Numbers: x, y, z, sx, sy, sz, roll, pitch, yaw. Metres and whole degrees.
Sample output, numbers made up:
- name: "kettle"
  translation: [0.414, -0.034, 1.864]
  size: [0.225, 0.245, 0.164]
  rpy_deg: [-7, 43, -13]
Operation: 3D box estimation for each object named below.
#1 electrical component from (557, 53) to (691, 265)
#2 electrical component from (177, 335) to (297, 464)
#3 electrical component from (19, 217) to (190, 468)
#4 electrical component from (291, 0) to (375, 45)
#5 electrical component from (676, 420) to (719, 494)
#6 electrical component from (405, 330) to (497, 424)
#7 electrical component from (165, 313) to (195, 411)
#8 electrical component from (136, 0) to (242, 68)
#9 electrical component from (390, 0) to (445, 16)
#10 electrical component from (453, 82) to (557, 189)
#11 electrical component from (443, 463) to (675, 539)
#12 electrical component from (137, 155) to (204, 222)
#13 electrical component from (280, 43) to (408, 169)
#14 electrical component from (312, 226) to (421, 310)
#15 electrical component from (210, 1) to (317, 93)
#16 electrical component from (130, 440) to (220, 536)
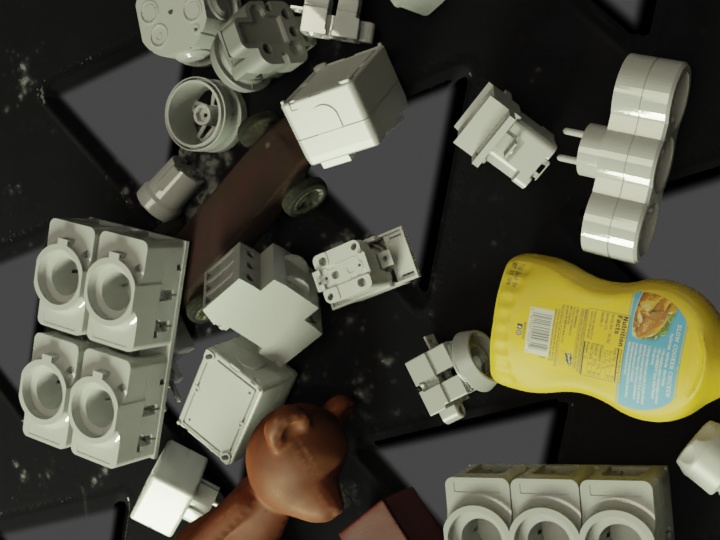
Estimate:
- name: "electrical component"
  translation: [0.172, -0.079, 0.736]
  size: [0.074, 0.052, 0.138]
  rpy_deg: [16, 101, 26]
- name: "electrical component"
  translation: [-0.102, 0.110, 0.891]
  size: [0.062, 0.061, 0.096]
  rpy_deg: [35, 117, 21]
- name: "electrical component"
  translation: [-0.214, 0.057, 0.888]
  size: [0.105, 0.060, 0.186]
  rpy_deg: [14, 99, 27]
- name: "electrical component"
  translation: [-0.019, -0.207, 0.829]
  size: [0.066, 0.048, 0.055]
  rpy_deg: [9, 96, 3]
- name: "electrical component"
  translation: [0.246, 0.133, 0.716]
  size: [0.062, 0.043, 0.043]
  rpy_deg: [40, 110, 19]
- name: "electrical component"
  translation: [0.073, 0.075, 0.803]
  size: [0.055, 0.048, 0.066]
  rpy_deg: [-32, 79, 33]
- name: "electrical component"
  translation: [-0.178, 0.084, 0.934]
  size: [0.066, 0.047, 0.076]
  rpy_deg: [-32, 79, 26]
- name: "electrical component"
  translation: [-0.142, -0.211, 0.893]
  size: [0.080, 0.051, 0.080]
  rpy_deg: [2, 94, 28]
- name: "electrical component"
  translation: [0.031, -0.275, 0.792]
  size: [0.089, 0.062, 0.150]
  rpy_deg: [-39, 76, 24]
- name: "electrical component"
  translation: [0.104, -0.094, 0.760]
  size: [0.064, 0.081, 0.042]
  rpy_deg: [34, 112, -8]
- name: "electrical component"
  translation: [0.141, 0.188, 0.764]
  size: [0.150, 0.062, 0.089]
  rpy_deg: [-5, 91, 28]
- name: "electrical component"
  translation: [-0.161, -0.070, 0.920]
  size: [0.046, 0.040, 0.040]
  rpy_deg: [-46, 73, 16]
- name: "electrical component"
  translation: [-0.007, -0.125, 0.812]
  size: [0.062, 0.096, 0.061]
  rpy_deg: [-14, 114, 28]
- name: "electrical component"
  translation: [0.000, 0.000, 0.826]
  size: [0.081, 0.064, 0.042]
  rpy_deg: [-23, 84, 27]
- name: "electrical component"
  translation: [-0.083, -0.176, 0.855]
  size: [0.057, 0.078, 0.058]
  rpy_deg: [-25, 82, 46]
- name: "electrical component"
  translation: [-0.145, 0.194, 0.918]
  size: [0.077, 0.065, 0.047]
  rpy_deg: [28, 108, -6]
